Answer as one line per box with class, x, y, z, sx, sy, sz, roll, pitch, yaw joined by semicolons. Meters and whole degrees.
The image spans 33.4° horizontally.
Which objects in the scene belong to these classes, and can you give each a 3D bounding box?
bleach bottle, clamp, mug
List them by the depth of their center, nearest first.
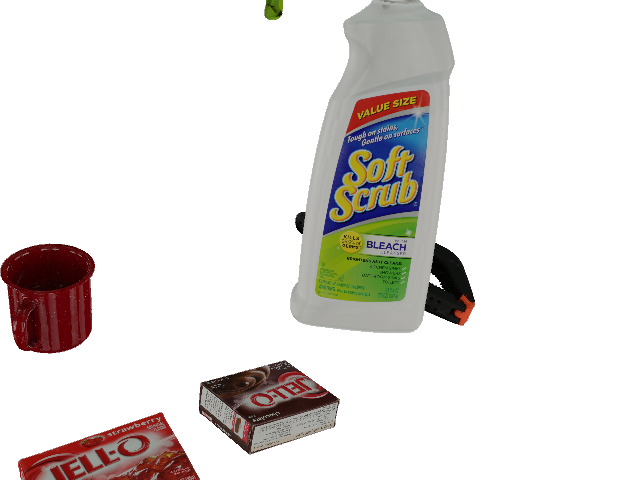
bleach bottle;0.036;-0.062;0.746;0.102;0.251;0.068;5;21;4
mug;-0.279;0.067;1.084;0.093;0.081;0.117;9;31;7
clamp;0.082;0.016;1.163;0.164;0.036;0.210;-15;51;-32

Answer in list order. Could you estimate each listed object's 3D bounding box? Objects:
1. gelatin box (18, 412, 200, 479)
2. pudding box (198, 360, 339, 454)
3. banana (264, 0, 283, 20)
gelatin box;-0.118;0.138;0.598;0.089;0.030;0.073;-16;28;-20
pudding box;-0.052;0.165;1.067;0.113;0.039;0.090;-13;29;-39
banana;-0.091;-0.190;0.679;0.198;0.069;0.037;19;-34;29
